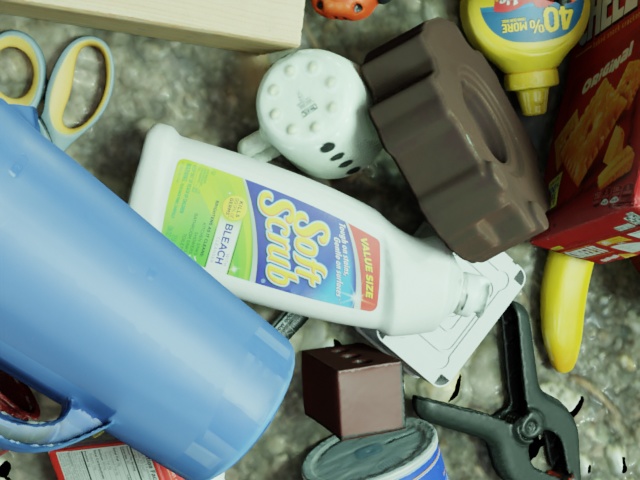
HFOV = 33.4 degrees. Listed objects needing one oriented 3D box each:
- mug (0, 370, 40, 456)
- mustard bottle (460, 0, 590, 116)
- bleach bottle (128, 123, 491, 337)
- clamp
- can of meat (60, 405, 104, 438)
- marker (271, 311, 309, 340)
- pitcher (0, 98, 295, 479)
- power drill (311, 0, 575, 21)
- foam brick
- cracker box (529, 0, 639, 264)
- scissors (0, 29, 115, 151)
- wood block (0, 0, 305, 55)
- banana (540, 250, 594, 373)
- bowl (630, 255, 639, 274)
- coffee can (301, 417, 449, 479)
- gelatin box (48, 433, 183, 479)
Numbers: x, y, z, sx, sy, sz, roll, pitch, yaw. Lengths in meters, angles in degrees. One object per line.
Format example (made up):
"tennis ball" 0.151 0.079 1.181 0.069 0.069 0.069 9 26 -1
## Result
"mug" -0.237 0.111 0.694 0.081 0.093 0.117 -40 143 -5
"mustard bottle" 0.152 -0.189 0.799 0.096 0.058 0.191 -8 99 -7
"bleach bottle" -0.005 0.001 0.730 0.250 0.068 0.102 15 91 -4
"clamp" 0.147 0.147 0.845 0.120 0.039 0.171 -33 105 -12
"can of meat" -0.153 0.067 0.727 0.084 0.057 0.102 43 81 -15
"marker" -0.045 0.085 0.784 0.020 0.020 0.121 45 81 -18
"pitcher" -0.141 0.047 0.632 0.242 0.145 0.149 38 97 -15
"power drill" 0.089 -0.232 0.703 0.188 0.057 0.184 8 98 14
"foam brick" 0.024 0.109 0.780 0.053 0.078 0.051 -7 97 -20
"cracker box" 0.228 -0.100 0.758 0.072 0.164 0.213 15 80 -10
"scissors" -0.205 -0.052 0.717 0.096 0.016 0.202 26 87 -18
"wood block" -0.118 -0.183 0.693 0.205 0.090 0.091 5 94 -20
"banana" 0.216 0.007 0.854 0.069 0.037 0.198 27 87 -18
"bowl" 0.287 -0.024 0.848 0.161 0.055 0.162 -15 113 -40
"coffee can" 0.055 0.217 0.788 0.102 0.103 0.140 -21 102 -16
"gelatin box" -0.134 0.167 0.733 0.089 0.030 0.073 -12 103 24
